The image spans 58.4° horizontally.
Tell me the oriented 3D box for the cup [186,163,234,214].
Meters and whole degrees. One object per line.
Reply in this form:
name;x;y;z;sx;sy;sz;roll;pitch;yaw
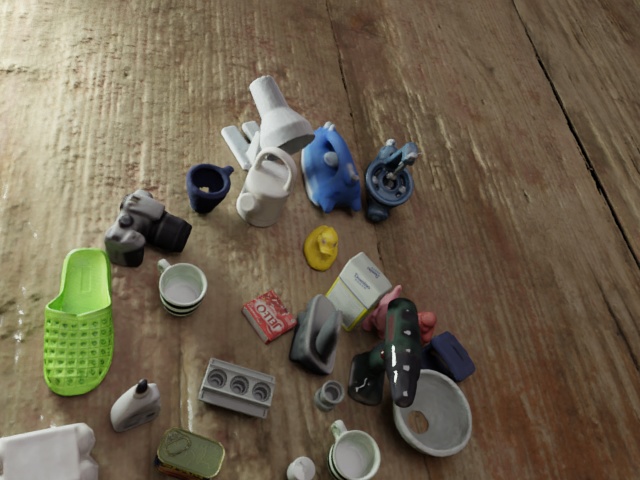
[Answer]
cup;-0.234;-0.107;1.216;0.091;0.095;0.118;42;52;8

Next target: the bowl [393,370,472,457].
bowl;0.207;0.344;1.117;0.168;0.074;0.167;12;54;-16

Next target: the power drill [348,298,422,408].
power drill;0.127;0.232;1.072;0.076;0.208;0.229;19;52;-10

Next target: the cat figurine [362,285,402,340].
cat figurine;0.144;0.150;1.194;0.067;0.117;0.128;29;51;-3

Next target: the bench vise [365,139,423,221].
bench vise;0.165;-0.178;1.361;0.122;0.219;0.207;2;57;-22

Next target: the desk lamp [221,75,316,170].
desk lamp;-0.119;-0.246;1.286;0.118;0.213;0.203;-22;69;-33

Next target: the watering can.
watering can;-0.108;-0.114;1.213;0.101;0.194;0.173;19;52;-10

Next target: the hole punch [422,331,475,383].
hole punch;0.271;0.246;1.202;0.101;0.091;0.108;-23;69;-34

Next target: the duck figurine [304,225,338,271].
duck figurine;0.012;0.004;1.255;0.078;0.086;0.104;15;53;-14

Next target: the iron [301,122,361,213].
iron;0.029;-0.194;1.362;0.119;0.141;0.258;-5;60;-27

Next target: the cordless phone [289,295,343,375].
cordless phone;0.017;0.160;1.087;0.094;0.185;0.147;16;53;-13

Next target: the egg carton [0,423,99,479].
egg carton;-0.411;0.337;0.851;0.151;0.069;0.107;-5;60;-27

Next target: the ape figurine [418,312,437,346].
ape figurine;0.216;0.181;1.221;0.076;0.092;0.077;-11;63;-29

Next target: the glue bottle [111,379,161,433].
glue bottle;-0.284;0.252;0.898;0.078;0.173;0.037;-14;64;-31

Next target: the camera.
camera;-0.327;-0.020;1.111;0.137;0.100;0.143;23;52;-8
